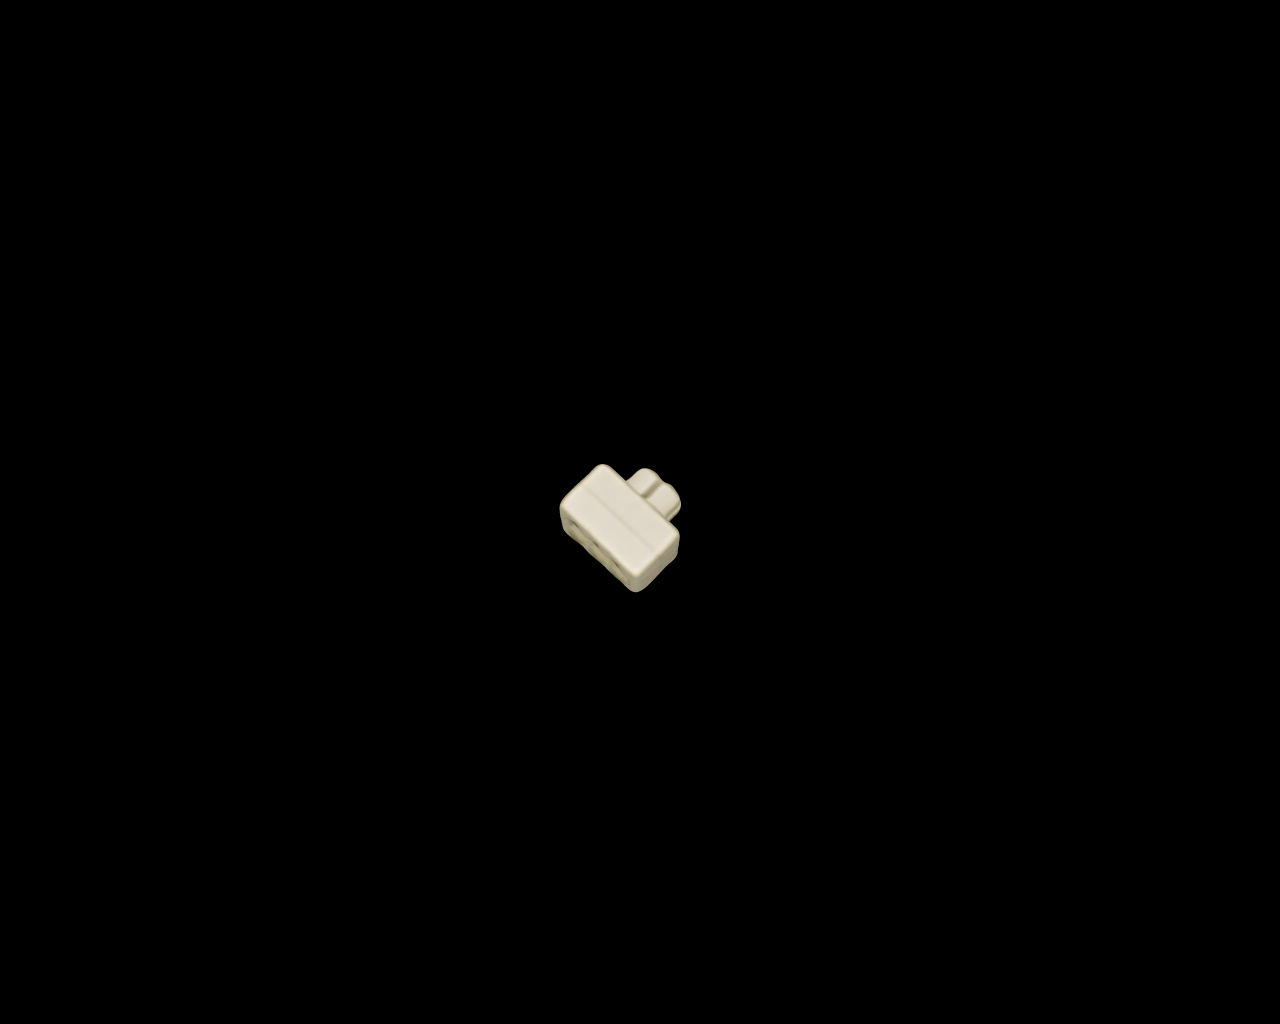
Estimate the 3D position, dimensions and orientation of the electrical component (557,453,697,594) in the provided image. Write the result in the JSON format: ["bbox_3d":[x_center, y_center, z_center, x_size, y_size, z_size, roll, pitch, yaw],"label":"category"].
[{"bbox_3d":[0.001,-0.003,0.650,0.066,0.077,0.047,43,-12,11],"label":"electrical component"}]
